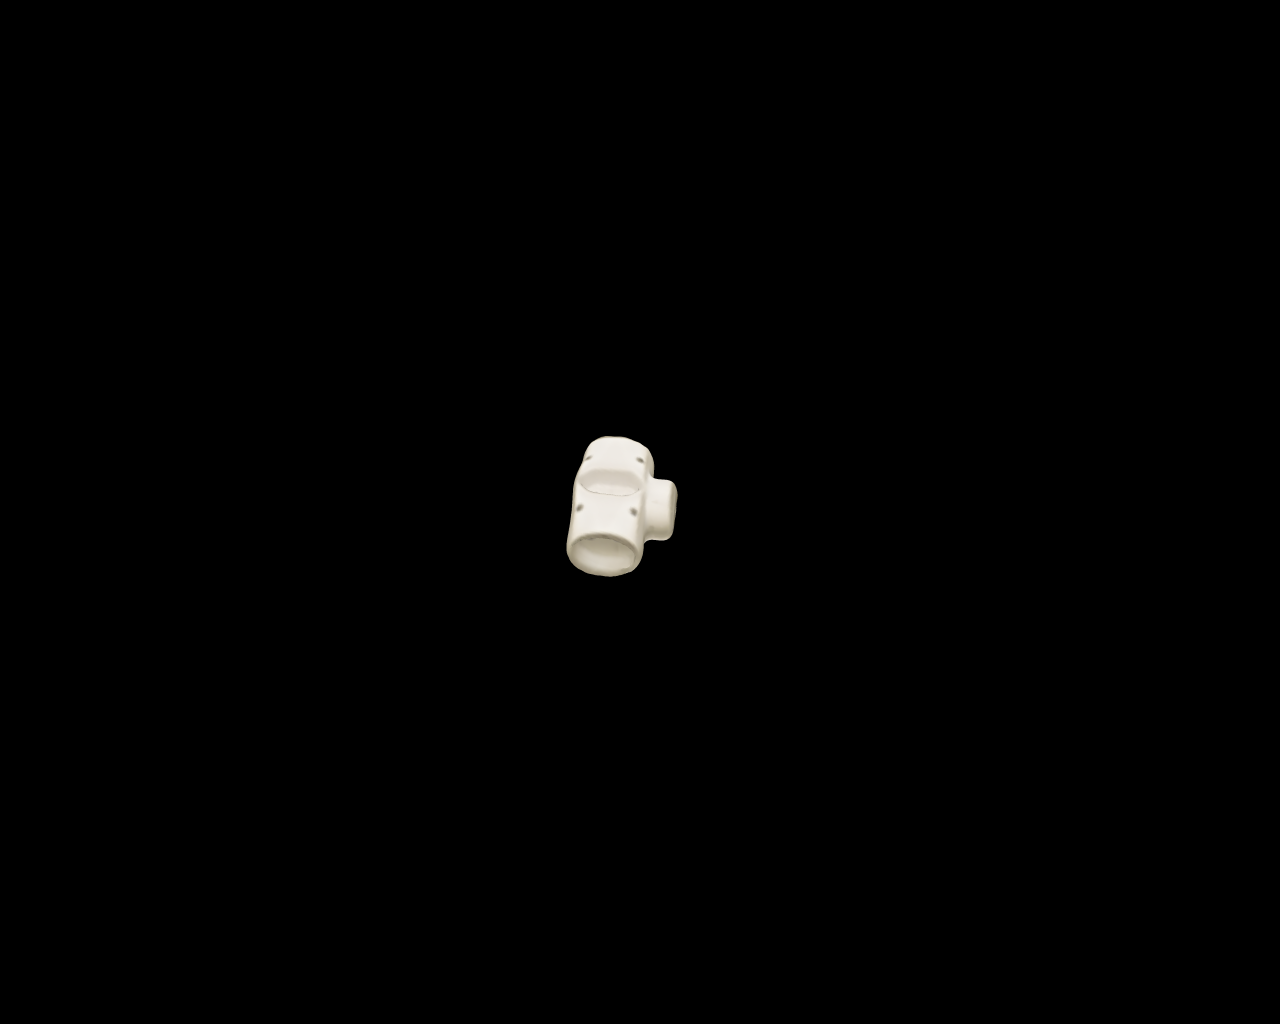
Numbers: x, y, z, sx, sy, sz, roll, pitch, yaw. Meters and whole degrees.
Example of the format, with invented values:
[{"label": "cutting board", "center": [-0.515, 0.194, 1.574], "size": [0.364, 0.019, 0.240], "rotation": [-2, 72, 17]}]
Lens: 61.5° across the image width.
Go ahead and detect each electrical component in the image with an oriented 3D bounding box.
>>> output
[{"label": "electrical component", "center": [0.001, -0.003, 0.650], "size": [0.079, 0.077, 0.043], "rotation": [5, -39, 4]}]
